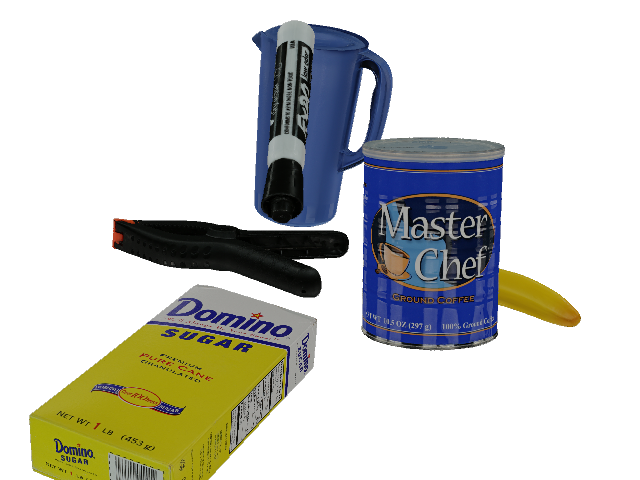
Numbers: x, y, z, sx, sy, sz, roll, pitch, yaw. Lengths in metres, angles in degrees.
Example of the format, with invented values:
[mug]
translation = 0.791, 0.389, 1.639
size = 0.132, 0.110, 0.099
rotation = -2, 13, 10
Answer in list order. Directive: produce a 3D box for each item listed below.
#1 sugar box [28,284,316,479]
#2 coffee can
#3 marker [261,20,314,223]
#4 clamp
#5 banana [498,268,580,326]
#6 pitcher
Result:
[sugar box]
translation = -0.080, 0.088, 0.635
size = 0.093, 0.048, 0.176
rotation = 15, 31, 20
[coffee can]
translation = 0.081, -0.001, 0.784
size = 0.103, 0.140, 0.103
rotation = 0, 11, 0
[marker]
translation = -0.015, -0.057, 0.501
size = 0.020, 0.121, 0.020
rotation = 2, -38, 1
[clamp]
translation = -0.081, 0.009, 0.925
size = 0.210, 0.036, 0.164
rotation = 6, 12, 2
[banana]
translation = 0.170, 0.054, 1.107
size = 0.198, 0.037, 0.069
rotation = 8, 39, 11
[pitcher]
translation = -0.010, -0.142, 1.339
size = 0.144, 0.243, 0.149
rotation = -3, 25, -22
